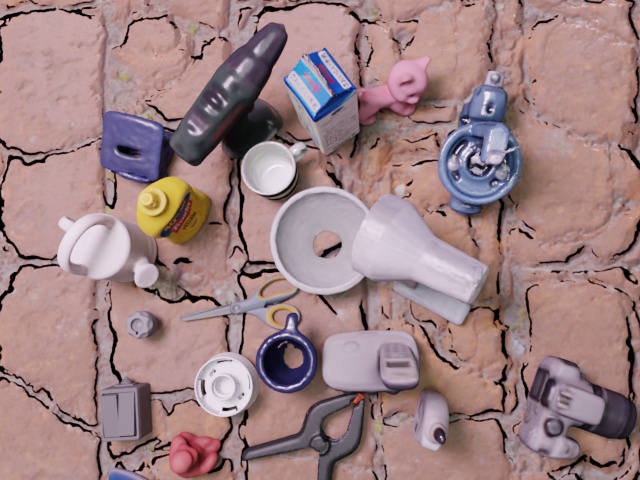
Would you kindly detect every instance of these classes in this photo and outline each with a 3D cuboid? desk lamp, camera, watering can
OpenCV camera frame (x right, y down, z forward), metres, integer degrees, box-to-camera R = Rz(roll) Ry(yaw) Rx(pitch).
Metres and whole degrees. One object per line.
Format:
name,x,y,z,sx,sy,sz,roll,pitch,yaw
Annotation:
desk lamp,0.150,0.033,0.818,0.203,0.213,0.118,28,87,6
camera,0.381,0.258,0.837,0.136,0.101,0.143,19,86,6
watering can,-0.320,0.012,0.864,0.172,0.194,0.101,8,85,5

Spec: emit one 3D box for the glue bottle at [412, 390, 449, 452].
glue bottle,0.162,0.265,0.816,0.037,0.173,0.078,16,86,6

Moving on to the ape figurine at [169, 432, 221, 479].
ape figurine,-0.201,0.333,0.876,0.076,0.092,0.078,-41,83,0

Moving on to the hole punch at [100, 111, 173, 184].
hole punch,-0.297,-0.147,0.929,0.108,0.091,0.101,15,86,6

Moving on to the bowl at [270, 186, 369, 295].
bowl,0.008,0.003,0.901,0.167,0.075,0.167,0,85,4

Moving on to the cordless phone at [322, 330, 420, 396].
cordless phone,0.073,0.182,0.824,0.147,0.185,0.094,-5,84,4

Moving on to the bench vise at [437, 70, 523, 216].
bench vise,0.228,-0.150,0.826,0.121,0.220,0.207,-7,84,4

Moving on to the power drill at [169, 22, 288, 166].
power drill,-0.120,-0.200,0.862,0.075,0.208,0.230,41,89,7

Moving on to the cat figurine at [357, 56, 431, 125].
cat figurine,0.114,-0.238,0.894,0.127,0.118,0.067,-16,83,3

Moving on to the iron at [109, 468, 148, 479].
iron,-0.256,0.460,0.844,0.118,0.141,0.258,-42,83,0

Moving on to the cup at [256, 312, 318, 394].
cup,-0.045,0.169,0.879,0.091,0.095,0.118,5,85,5
